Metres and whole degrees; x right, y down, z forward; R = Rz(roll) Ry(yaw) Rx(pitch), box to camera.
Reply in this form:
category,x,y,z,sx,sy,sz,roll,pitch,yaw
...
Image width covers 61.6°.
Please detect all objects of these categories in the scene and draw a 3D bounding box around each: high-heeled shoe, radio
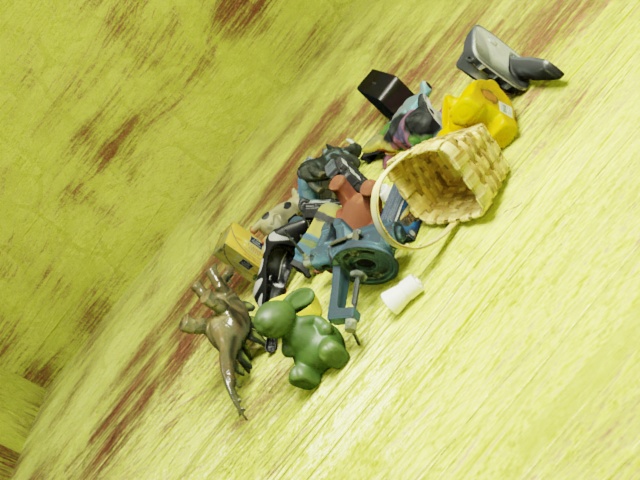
category,x,y,z,sx,sy,sz,roll,pitch,yaw
high-heeled shoe,-0.093,0.067,1.291,0.248,0.086,0.145,-49,40,41
radio,0.182,-0.358,1.369,0.073,0.131,0.230,-48,22,11

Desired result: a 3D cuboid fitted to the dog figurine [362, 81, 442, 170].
category,x,y,z,sx,sy,sz,roll,pitch,yaw
dog figurine,0.191,-0.227,1.197,0.219,0.108,0.192,-40,27,38

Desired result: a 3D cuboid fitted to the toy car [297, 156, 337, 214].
category,x,y,z,sx,sy,sz,roll,pitch,yaw
toy car,-0.002,-0.139,1.429,0.103,0.161,0.109,3,19,12

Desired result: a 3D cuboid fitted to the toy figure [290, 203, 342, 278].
category,x,y,z,sx,sy,sz,roll,pitch,yaw
toy figure,0.000,-0.002,1.243,0.180,0.082,0.089,-53,-22,-13

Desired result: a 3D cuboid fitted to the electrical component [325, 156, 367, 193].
category,x,y,z,sx,sy,sz,roll,pitch,yaw
electrical component,0.071,-0.131,1.241,0.058,0.134,0.115,-46,21,16

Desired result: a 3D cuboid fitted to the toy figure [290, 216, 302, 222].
category,x,y,z,sx,sy,sz,roll,pitch,yaw
toy figure,-0.077,0.009,1.410,0.058,0.064,0.154,-46,21,59

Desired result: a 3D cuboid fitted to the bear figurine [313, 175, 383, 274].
category,x,y,z,sx,sy,sz,roll,pitch,yaw
bear figurine,0.051,-0.022,1.127,0.120,0.131,0.196,15,60,38

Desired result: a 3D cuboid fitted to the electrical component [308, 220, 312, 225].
category,x,y,z,sx,sy,sz,roll,pitch,yaw
electrical component,-0.015,-0.013,1.349,0.078,0.045,0.102,-34,29,42

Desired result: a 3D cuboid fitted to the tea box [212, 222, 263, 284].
category,x,y,z,sx,sy,sz,roll,pitch,yaw
tea box,-0.198,0.041,1.462,0.068,0.169,0.098,-39,26,34

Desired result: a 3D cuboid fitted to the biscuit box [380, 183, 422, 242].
category,x,y,z,sx,sy,sz,roll,pitch,yaw
biscuit box,0.178,-0.088,1.061,0.063,0.059,0.202,-21,38,55

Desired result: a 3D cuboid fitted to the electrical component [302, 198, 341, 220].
category,x,y,z,sx,sy,sz,roll,pitch,yaw
electrical component,0.018,-0.077,1.351,0.075,0.119,0.047,-77,-14,-72

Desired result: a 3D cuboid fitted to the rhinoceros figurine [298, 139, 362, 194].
category,x,y,z,sx,sy,sz,roll,pitch,yaw
rhinoceros figurine,0.033,-0.190,1.356,0.190,0.073,0.112,-28,54,-28

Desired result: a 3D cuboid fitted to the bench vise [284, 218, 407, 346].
category,x,y,z,sx,sy,sz,roll,pitch,yaw
bench vise,0.047,0.059,0.965,0.224,0.128,0.241,-9,50,25

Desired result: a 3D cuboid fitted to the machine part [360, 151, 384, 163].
category,x,y,z,sx,sy,sz,roll,pitch,yaw
machine part,0.150,-0.232,1.370,0.084,0.039,0.139,-49,20,-6

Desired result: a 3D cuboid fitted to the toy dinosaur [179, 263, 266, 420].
category,x,y,z,sx,sy,sz,roll,pitch,yaw
toy dinosaur,-0.204,0.195,1.200,0.105,0.198,0.472,-44,23,19

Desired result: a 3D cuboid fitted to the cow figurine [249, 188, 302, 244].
category,x,y,z,sx,sy,sz,roll,pitch,yaw
cow figurine,-0.097,-0.074,1.508,0.127,0.085,0.195,-37,3,40

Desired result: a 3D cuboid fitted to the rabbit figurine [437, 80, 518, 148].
category,x,y,z,sx,sy,sz,roll,pitch,yaw
rabbit figurine,0.268,-0.215,1.014,0.162,0.122,0.173,-86,20,-44

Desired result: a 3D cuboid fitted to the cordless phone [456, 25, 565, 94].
category,x,y,z,sx,sy,sz,roll,pitch,yaw
cordless phone,0.344,-0.324,0.974,0.088,0.146,0.184,-58,18,10

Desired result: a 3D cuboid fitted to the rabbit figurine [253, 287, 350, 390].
category,x,y,z,sx,sy,sz,roll,pitch,yaw
rabbit figurine,-0.039,0.156,0.971,0.121,0.170,0.159,-39,26,29
